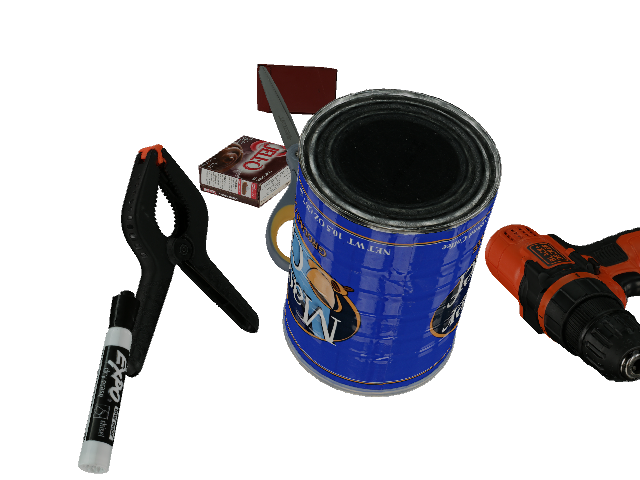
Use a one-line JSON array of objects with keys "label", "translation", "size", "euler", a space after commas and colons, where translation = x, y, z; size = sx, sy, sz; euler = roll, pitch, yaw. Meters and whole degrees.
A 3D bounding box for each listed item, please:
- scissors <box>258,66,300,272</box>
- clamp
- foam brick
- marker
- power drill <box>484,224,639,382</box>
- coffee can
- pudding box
[{"label": "scissors", "translation": [-0.029, -0.051, 0.836], "size": [0.096, 0.202, 0.016], "euler": [-28, -24, -22]}, {"label": "clamp", "translation": [-0.132, 0.014, 1.019], "size": [0.036, 0.210, 0.164], "euler": [-7, 0, 44]}, {"label": "foam brick", "translation": [-0.026, -0.164, 1.162], "size": [0.078, 0.051, 0.053], "euler": [0, 11, -18]}, {"label": "marker", "translation": [-0.133, 0.087, 0.680], "size": [0.020, 0.121, 0.020], "euler": [4, -30, 2]}, {"label": "power drill", "translation": [0.231, 0.028, 0.746], "size": [0.187, 0.057, 0.184], "euler": [-9, 28, -15]}, {"label": "coffee can", "translation": [0.034, 0.004, 0.581], "size": [0.102, 0.103, 0.140], "euler": [0, -42, -6]}, {"label": "pudding box", "translation": [-0.086, -0.088, 1.335], "size": [0.090, 0.039, 0.113], "euler": [16, 35, 23]}]
